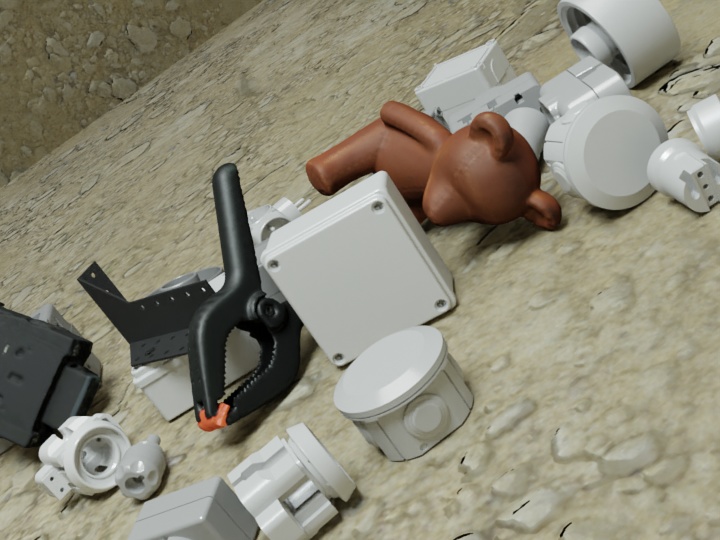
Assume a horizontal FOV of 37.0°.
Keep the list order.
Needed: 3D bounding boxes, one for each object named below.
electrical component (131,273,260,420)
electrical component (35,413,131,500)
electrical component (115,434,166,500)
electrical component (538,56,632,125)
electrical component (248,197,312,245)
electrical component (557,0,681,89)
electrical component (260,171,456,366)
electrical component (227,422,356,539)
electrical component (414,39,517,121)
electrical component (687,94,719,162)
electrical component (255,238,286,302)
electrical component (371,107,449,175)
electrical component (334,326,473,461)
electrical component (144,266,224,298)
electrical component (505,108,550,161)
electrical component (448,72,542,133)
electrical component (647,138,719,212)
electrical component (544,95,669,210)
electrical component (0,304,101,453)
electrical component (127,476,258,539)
[{"bbox_3d":[-0.139,0.063,0.947,0.109,0.056,0.108,-32,21,7],"label":"electrical component"},{"bbox_3d":[-0.222,0.152,0.880,0.057,0.058,0.078,-9,33,53],"label":"electrical component"},{"bbox_3d":[-0.168,0.149,0.838,0.035,0.035,0.061,-28,20,16],"label":"electrical component"},{"bbox_3d":[0.188,-0.134,0.892,0.059,0.053,0.095,-32,21,7],"label":"electrical component"},{"bbox_3d":[-0.084,-0.050,1.123,0.079,0.044,0.077,-41,22,-15],"label":"electrical component"},{"bbox_3d":[0.219,-0.207,0.938,0.060,0.108,0.108,-41,21,0],"label":"electrical component"},{"bbox_3d":[0.000,0.000,0.809,0.109,0.108,0.056,-29,19,15],"label":"electrical component"},{"bbox_3d":[-0.040,0.131,0.661,0.057,0.058,0.078,-40,22,-6],"label":"electrical component"},{"bbox_3d":[0.107,-0.183,1.105,0.096,0.061,0.061,-16,28,39],"label":"electrical component"},{"bbox_3d":[0.259,-0.104,0.739,0.055,0.045,0.045,-27,23,20],"label":"electrical component"},{"bbox_3d":[-0.051,-0.005,0.956,0.096,0.061,0.061,-28,20,12],"label":"electrical component"},{"bbox_3d":[0.050,-0.097,1.005,0.061,0.061,0.096,-18,27,36],"label":"electrical component"},{"bbox_3d":[0.028,0.077,0.683,0.080,0.051,0.080,-29,22,13],"label":"electrical component"},{"bbox_3d":[-0.168,0.039,1.064,0.099,0.064,0.099,-22,13,5],"label":"electrical component"},{"bbox_3d":[0.138,-0.104,0.922,0.044,0.044,0.065,-20,31,33],"label":"electrical component"},{"bbox_3d":[0.131,-0.135,0.983,0.089,0.050,0.055,-29,22,12],"label":"electrical component"},{"bbox_3d":[0.220,-0.063,0.718,0.040,0.040,0.046,-34,28,2],"label":"electrical component"},{"bbox_3d":[0.176,-0.085,0.774,0.080,0.080,0.051,-37,16,-7],"label":"electrical component"},{"bbox_3d":[-0.352,0.115,1.101,0.150,0.089,0.061,-34,22,1],"label":"electrical component"},{"bbox_3d":[-0.110,0.179,0.674,0.066,0.047,0.076,-24,26,25],"label":"electrical component"}]
